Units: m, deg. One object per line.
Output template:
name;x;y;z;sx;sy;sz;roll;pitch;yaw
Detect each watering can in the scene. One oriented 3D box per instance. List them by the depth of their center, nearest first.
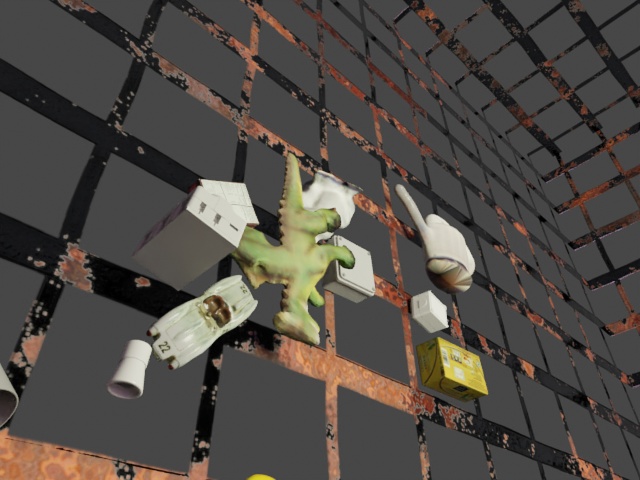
watering can;0.316;0.009;1.408;0.344;0.102;0.230;36;38;-26

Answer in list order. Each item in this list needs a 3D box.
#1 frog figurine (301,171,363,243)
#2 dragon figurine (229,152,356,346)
frog figurine;0.003;-0.056;1.107;0.136;0.123;0.161;28;78;-35
dragon figurine;-0.068;-0.005;0.919;0.242;0.120;0.417;10;52;-52
